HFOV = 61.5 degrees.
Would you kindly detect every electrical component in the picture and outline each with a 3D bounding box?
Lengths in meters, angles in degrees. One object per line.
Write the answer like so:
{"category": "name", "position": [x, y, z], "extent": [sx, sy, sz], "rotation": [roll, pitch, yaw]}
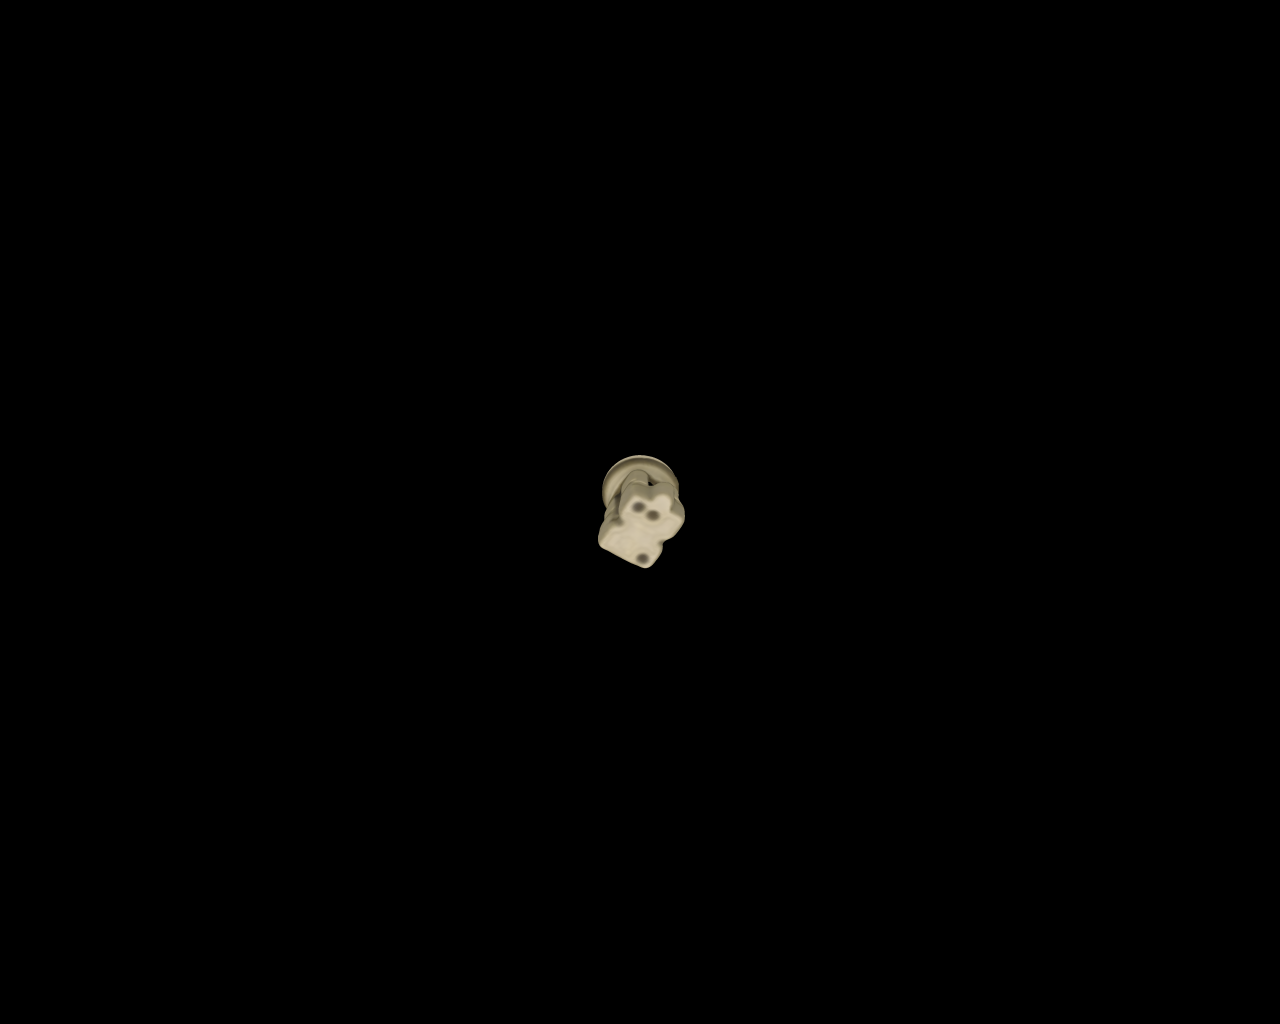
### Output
{"category": "electrical component", "position": [0.001, -0.003, 0.650], "extent": [0.048, 0.066, 0.055], "rotation": [28, 28, -16]}
